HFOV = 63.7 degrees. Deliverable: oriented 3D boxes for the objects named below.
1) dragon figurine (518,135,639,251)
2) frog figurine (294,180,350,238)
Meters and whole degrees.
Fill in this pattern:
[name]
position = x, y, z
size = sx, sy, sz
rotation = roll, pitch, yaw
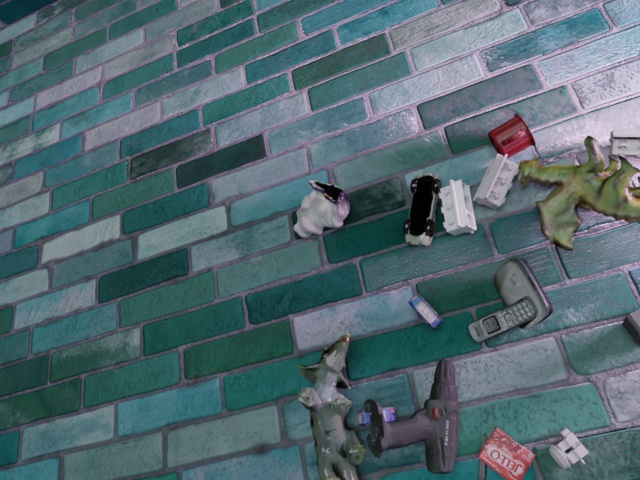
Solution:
[dragon figurine]
position = 0.614, -0.075, 1.157
size = 0.241, 0.121, 0.418
rotation = -45, 55, 13
[frog figurine]
position = 0.004, -0.070, 1.394
size = 0.138, 0.124, 0.156
rotation = 32, 119, 21
